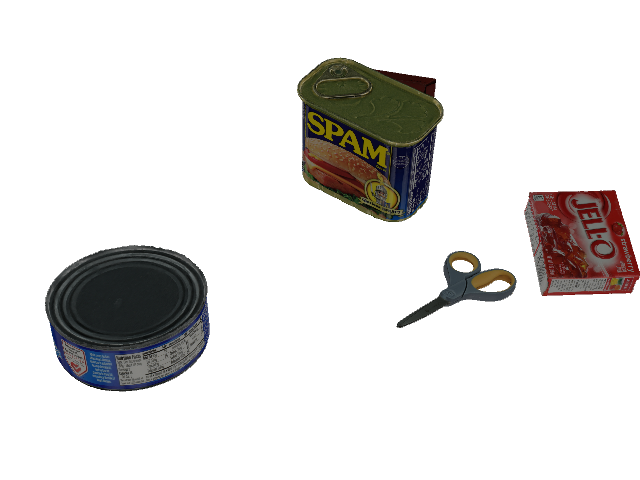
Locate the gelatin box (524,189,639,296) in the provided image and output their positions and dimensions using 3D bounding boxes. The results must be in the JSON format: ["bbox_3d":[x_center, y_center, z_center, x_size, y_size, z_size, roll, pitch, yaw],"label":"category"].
[{"bbox_3d":[0.208,0.000,0.855,0.073,0.089,0.030,-1,-37,-2],"label":"gelatin box"}]

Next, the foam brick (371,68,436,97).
[{"bbox_3d":[0.064,-0.130,1.000,0.078,0.051,0.053,12,17,14],"label":"foam brick"}]

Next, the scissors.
[{"bbox_3d":[0.141,0.053,1.236,0.201,0.016,0.096,-10,40,-34],"label":"scissors"}]

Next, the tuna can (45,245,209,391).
[{"bbox_3d":[-0.103,0.041,0.577,0.086,0.034,0.086,-1,37,0],"label":"tuna can"}]

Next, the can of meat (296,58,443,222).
[{"bbox_3d":[0.033,-0.070,0.767,0.102,0.084,0.057,29,53,23],"label":"can of meat"}]
